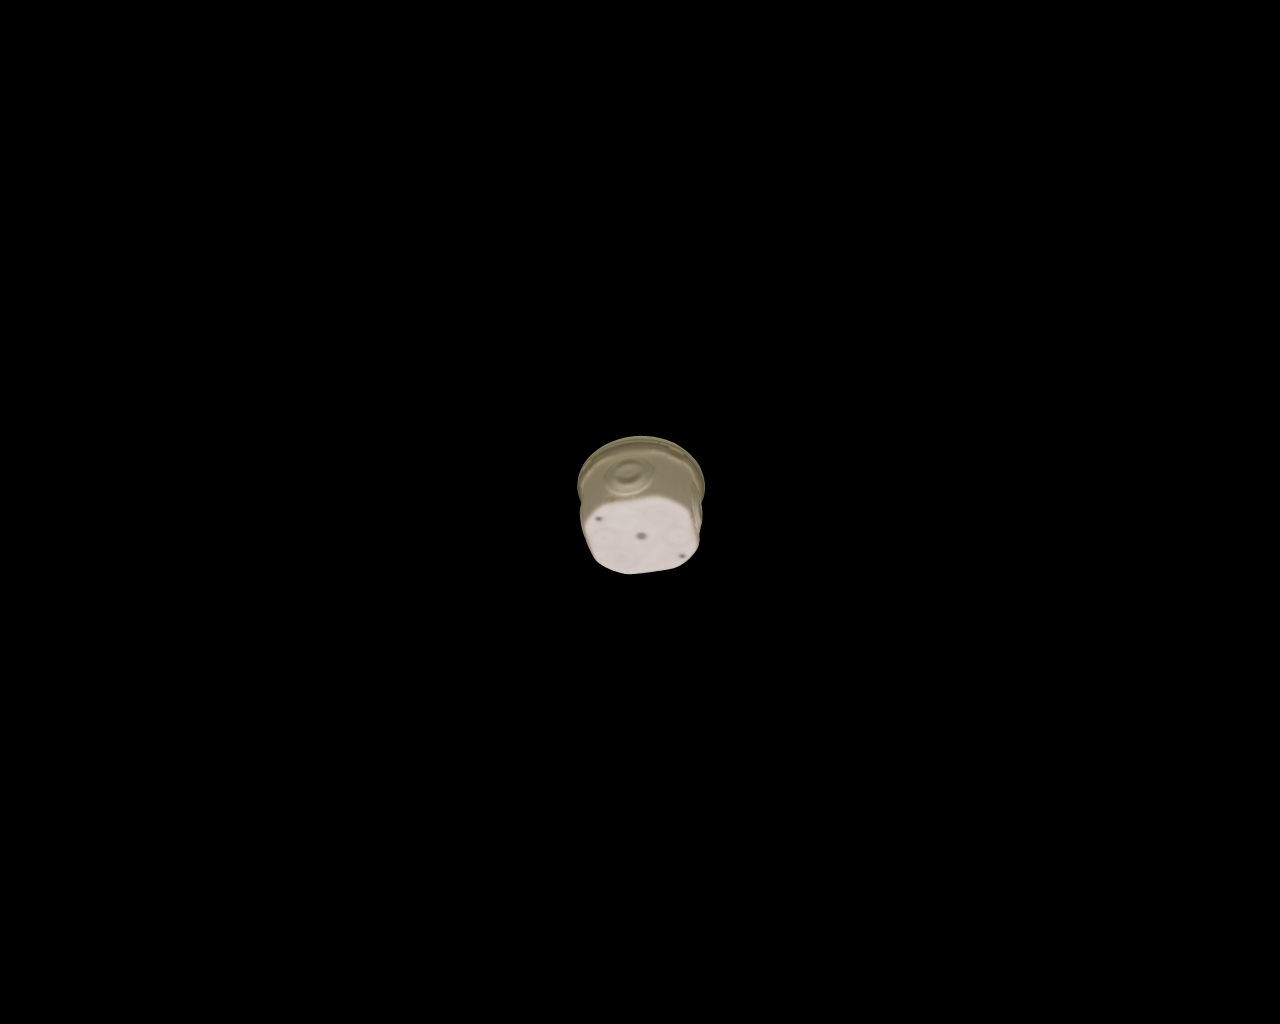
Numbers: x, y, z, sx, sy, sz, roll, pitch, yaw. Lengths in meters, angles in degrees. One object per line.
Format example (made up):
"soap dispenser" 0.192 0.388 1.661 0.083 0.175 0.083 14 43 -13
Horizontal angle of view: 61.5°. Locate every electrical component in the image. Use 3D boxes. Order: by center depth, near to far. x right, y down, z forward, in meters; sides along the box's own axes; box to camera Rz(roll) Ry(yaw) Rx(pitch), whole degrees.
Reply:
"electrical component" 0.001 -0.003 0.650 0.080 0.080 0.051 0 44 0
